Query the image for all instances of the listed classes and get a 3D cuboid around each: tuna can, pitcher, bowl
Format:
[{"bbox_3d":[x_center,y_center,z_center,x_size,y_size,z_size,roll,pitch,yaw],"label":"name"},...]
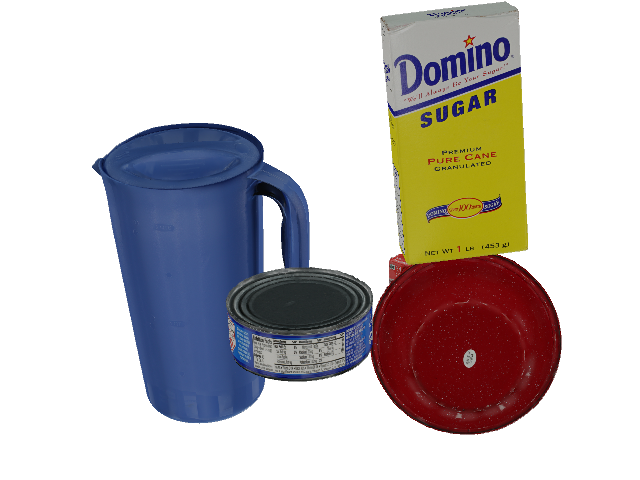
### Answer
[{"bbox_3d":[-0.012,0.048,0.624,0.086,0.034,0.086,-2,23,1],"label":"tuna can"},{"bbox_3d":[-0.097,0.032,0.906,0.144,0.243,0.149,-15,30,-21],"label":"pitcher"},{"bbox_3d":[0.120,0.090,0.880,0.162,0.162,0.055,0,7,6],"label":"bowl"}]

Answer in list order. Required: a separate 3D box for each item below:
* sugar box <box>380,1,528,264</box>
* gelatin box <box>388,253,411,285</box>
[{"bbox_3d":[0.097,-0.075,0.762,0.093,0.176,0.048,-8,23,-1],"label":"sugar box"},{"bbox_3d":[0.124,0.068,1.365,0.073,0.089,0.030,19,33,36],"label":"gelatin box"}]
